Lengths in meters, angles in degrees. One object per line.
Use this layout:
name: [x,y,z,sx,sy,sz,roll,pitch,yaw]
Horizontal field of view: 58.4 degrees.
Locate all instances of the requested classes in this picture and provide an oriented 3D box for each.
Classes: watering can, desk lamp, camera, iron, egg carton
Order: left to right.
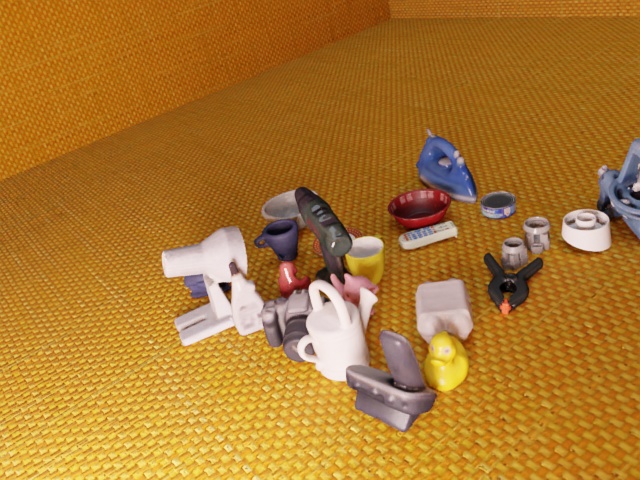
desk lamp: [-0.244,0.091,1.249,0.203,0.214,0.117,-24,31,-15]
camera: [-0.052,0.171,1.144,0.143,0.101,0.137,-8,30,11]
watering can: [0.031,0.150,1.050,0.100,0.194,0.173,7,37,33]
egg carton: [0.240,0.136,1.108,0.107,0.069,0.150,-8,31,11]
iron: [0.354,-0.210,1.569,0.119,0.142,0.257,-20,30,-9]

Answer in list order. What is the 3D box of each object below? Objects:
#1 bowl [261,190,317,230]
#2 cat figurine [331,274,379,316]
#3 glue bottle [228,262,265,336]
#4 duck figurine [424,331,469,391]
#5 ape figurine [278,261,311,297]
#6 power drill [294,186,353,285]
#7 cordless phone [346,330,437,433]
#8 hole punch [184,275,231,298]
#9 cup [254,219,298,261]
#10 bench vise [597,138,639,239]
bowl: [-0.074,-0.071,1.589,0.167,0.075,0.167,-11,30,7]
cat figurine: [0.066,0.108,1.182,0.067,0.118,0.127,-31,34,-27]
glue bottle: [-0.160,0.118,1.207,0.078,0.173,0.037,-20,30,-9]
duck figurine: [0.217,0.197,0.997,0.077,0.086,0.105,4,35,29]
ape figurine: [-0.065,0.088,1.299,0.077,0.092,0.076,14,41,40]
power drill: [0.012,0.005,1.289,0.076,0.209,0.229,-23,31,-14]
cordless phone: [0.106,0.205,0.933,0.147,0.185,0.094,11,38,37]
hole punch: [-0.276,0.078,1.408,0.108,0.091,0.101,-10,30,7]
cup: [-0.102,0.013,1.439,0.118,0.095,0.091,-25,31,-17]
bench vise: [0.648,-0.125,1.217,0.122,0.220,0.206,-24,31,-15]
